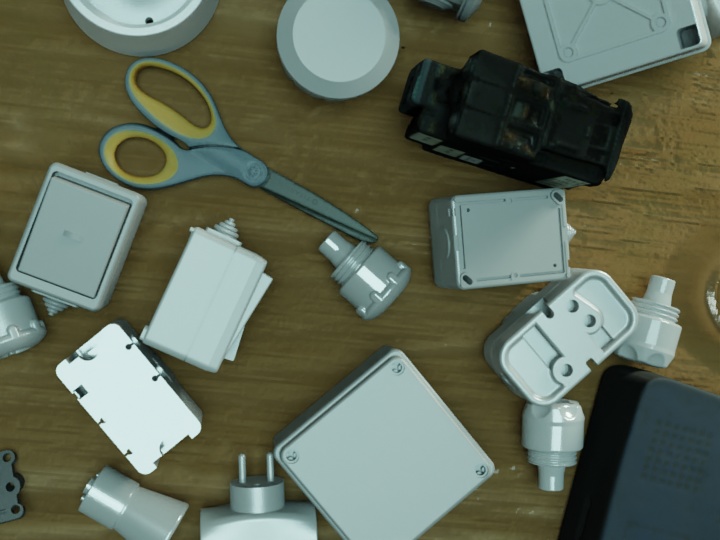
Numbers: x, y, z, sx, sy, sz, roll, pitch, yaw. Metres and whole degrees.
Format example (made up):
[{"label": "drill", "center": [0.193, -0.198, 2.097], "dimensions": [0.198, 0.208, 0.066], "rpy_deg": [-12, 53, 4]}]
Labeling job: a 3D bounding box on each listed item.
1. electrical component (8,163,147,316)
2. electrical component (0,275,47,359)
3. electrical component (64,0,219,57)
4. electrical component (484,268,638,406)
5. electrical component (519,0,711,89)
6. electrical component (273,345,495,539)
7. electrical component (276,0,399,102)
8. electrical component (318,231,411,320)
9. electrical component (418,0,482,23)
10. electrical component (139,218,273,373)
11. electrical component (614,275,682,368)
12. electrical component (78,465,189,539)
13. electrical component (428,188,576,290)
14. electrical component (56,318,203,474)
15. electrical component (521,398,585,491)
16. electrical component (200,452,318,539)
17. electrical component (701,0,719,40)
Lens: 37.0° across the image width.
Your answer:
[{"label": "electrical component", "center": [-0.185, -0.015, 0.697], "dimensions": [0.062, 0.061, 0.096], "rpy_deg": [21, 89, -7]}, {"label": "electrical component", "center": [-0.236, 0.025, 0.701], "dimensions": [0.048, 0.048, 0.062], "rpy_deg": [-21, 87, -6]}, {"label": "electrical component", "center": [-0.144, -0.197, 0.696], "dimensions": [0.108, 0.060, 0.108], "rpy_deg": [0, 91, -7]}, {"label": "electrical component", "center": [0.135, 0.044, 0.738], "dimensions": [0.095, 0.059, 0.053], "rpy_deg": [-41, 96, -4]}, {"label": "electrical component", "center": [0.165, -0.183, 0.715], "dimensions": [0.109, 0.056, 0.108], "rpy_deg": [-15, 94, 23]}, {"label": "electrical component", "center": [0.014, 0.125, 0.728], "dimensions": [0.109, 0.056, 0.108], "rpy_deg": [-39, 96, -4]}, {"label": "electrical component", "center": [-0.016, -0.152, 0.718], "dimensions": [0.080, 0.051, 0.080], "rpy_deg": [0, 92, -7]}, {"label": "electrical component", "center": [0.000, 0.000, 0.729], "dimensions": [0.062, 0.048, 0.048], "rpy_deg": [42, 87, 0]}, {"label": "electrical component", "center": [0.064, -0.209, 0.712], "dimensions": [0.051, 0.080, 0.080], "rpy_deg": [20, 89, -2]}, {"label": "electrical component", "center": [-0.096, 0.014, 0.708], "dimensions": [0.061, 0.062, 0.096], "rpy_deg": [25, 89, -7]}, {"label": "electrical component", "center": [0.204, 0.035, 0.755], "dimensions": [0.043, 0.043, 0.062], "rpy_deg": [17, 89, -7]}, {"label": "electrical component", "center": [-0.153, 0.160, 0.717], "dimensions": [0.065, 0.044, 0.044], "rpy_deg": [31, 88, -2]}, {"label": "electrical component", "center": [0.099, -0.022, 0.734], "dimensions": [0.096, 0.061, 0.061], "rpy_deg": [-5, 92, -15]}, {"label": "electrical component", "center": [-0.149, 0.081, 0.707], "dimensions": [0.050, 0.056, 0.089], "rpy_deg": [-39, 96, -4]}, {"label": "electrical component", "center": [0.134, 0.121, 0.749], "dimensions": [0.043, 0.043, 0.062], "rpy_deg": [1, 93, -7]}, {"label": "electrical component", "center": [-0.069, 0.162, 0.725], "dimensions": [0.077, 0.043, 0.079], "rpy_deg": [-2, 92, -7]}, {"label": "electrical component", "center": [0.231, -0.189, 0.748], "dimensions": [0.077, 0.047, 0.065], "rpy_deg": [-31, 95, -5]}]
